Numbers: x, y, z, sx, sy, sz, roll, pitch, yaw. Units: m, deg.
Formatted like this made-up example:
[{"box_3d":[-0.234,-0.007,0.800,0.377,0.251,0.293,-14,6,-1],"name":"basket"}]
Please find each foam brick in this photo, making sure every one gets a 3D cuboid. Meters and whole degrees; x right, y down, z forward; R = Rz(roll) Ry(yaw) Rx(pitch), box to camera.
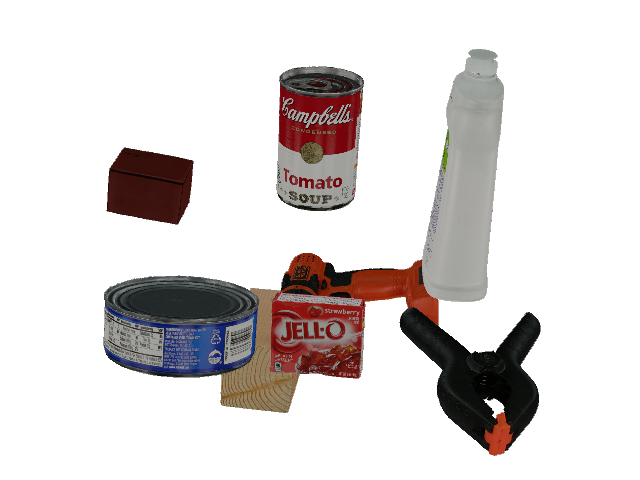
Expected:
[{"box_3d":[-0.175,-0.057,1.100,0.078,0.051,0.053,11,31,3],"name":"foam brick"}]

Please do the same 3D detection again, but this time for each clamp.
[{"box_3d":[0.140,0.105,0.862,0.120,0.039,0.171,-7,34,-7],"name":"clamp"}]

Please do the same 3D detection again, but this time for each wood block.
[{"box_3d":[-0.070,0.143,1.435,0.091,0.090,0.206,6,18,4],"name":"wood block"}]

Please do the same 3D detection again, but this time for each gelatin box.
[{"box_3d":[-0.003,0.091,1.021,0.089,0.073,0.030,4,14,7],"name":"gelatin box"}]

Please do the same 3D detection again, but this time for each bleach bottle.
[{"box_3d":[0.150,-0.068,1.089,0.068,0.251,0.102,3,30,-1],"name":"bleach bottle"}]

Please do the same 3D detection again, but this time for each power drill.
[{"box_3d":[0.043,0.069,1.236,0.188,0.057,0.184,1,27,6],"name":"power drill"}]

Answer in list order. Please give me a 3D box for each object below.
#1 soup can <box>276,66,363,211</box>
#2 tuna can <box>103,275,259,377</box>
[{"box_3d":[-0.002,-0.083,0.872,0.068,0.102,0.068,2,27,-1],"name":"soup can"},{"box_3d":[-0.078,0.047,0.596,0.086,0.034,0.086,4,13,-1],"name":"tuna can"}]
